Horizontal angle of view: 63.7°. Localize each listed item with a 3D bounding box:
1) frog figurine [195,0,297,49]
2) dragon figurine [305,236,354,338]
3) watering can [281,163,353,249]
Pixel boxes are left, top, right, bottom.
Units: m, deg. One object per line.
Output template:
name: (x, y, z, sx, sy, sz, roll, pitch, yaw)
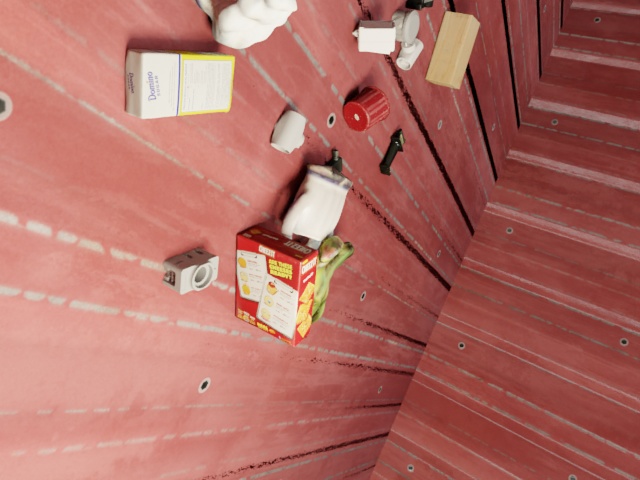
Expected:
frog figurine: (-0.094, -0.349, 0.786, 0.160, 0.120, 0.139, 24, 32, 28)
dragon figurine: (0.009, 0.108, 1.285, 0.123, 0.245, 0.403, 42, -16, 16)
watering can: (0.004, -0.062, 1.225, 0.104, 0.224, 0.347, 23, 5, 20)
